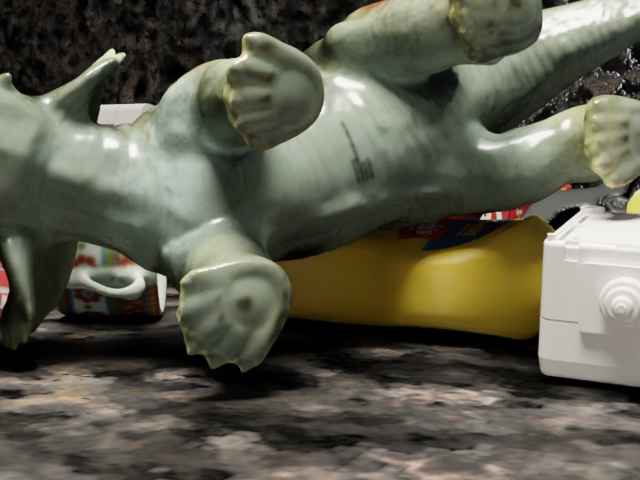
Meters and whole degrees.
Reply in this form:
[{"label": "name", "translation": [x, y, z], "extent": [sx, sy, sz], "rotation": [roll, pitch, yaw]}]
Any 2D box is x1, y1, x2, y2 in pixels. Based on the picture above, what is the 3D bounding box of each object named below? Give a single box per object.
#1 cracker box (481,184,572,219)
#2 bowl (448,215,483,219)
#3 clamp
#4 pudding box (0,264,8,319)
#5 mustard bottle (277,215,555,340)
[{"label": "cracker box", "translation": [0.118, -0.017, 0.937], "extent": [0.164, 0.072, 0.213], "rotation": [2, 5, 25]}, {"label": "bowl", "translation": [0.031, -0.018, 0.634], "extent": [0.162, 0.162, 0.055], "rotation": [1, 42, -6]}, {"label": "clamp", "translation": [0.233, -0.011, 0.802], "extent": [0.209, 0.036, 0.165], "rotation": [-24, 42, -26]}, {"label": "pudding box", "translation": [-0.195, 0.013, 0.554], "extent": [0.090, 0.039, 0.114], "rotation": [13, 1, -20]}, {"label": "mustard bottle", "translation": [0.053, 0.015, 0.518], "extent": [0.192, 0.058, 0.096], "rotation": [3, 9, 28]}]
